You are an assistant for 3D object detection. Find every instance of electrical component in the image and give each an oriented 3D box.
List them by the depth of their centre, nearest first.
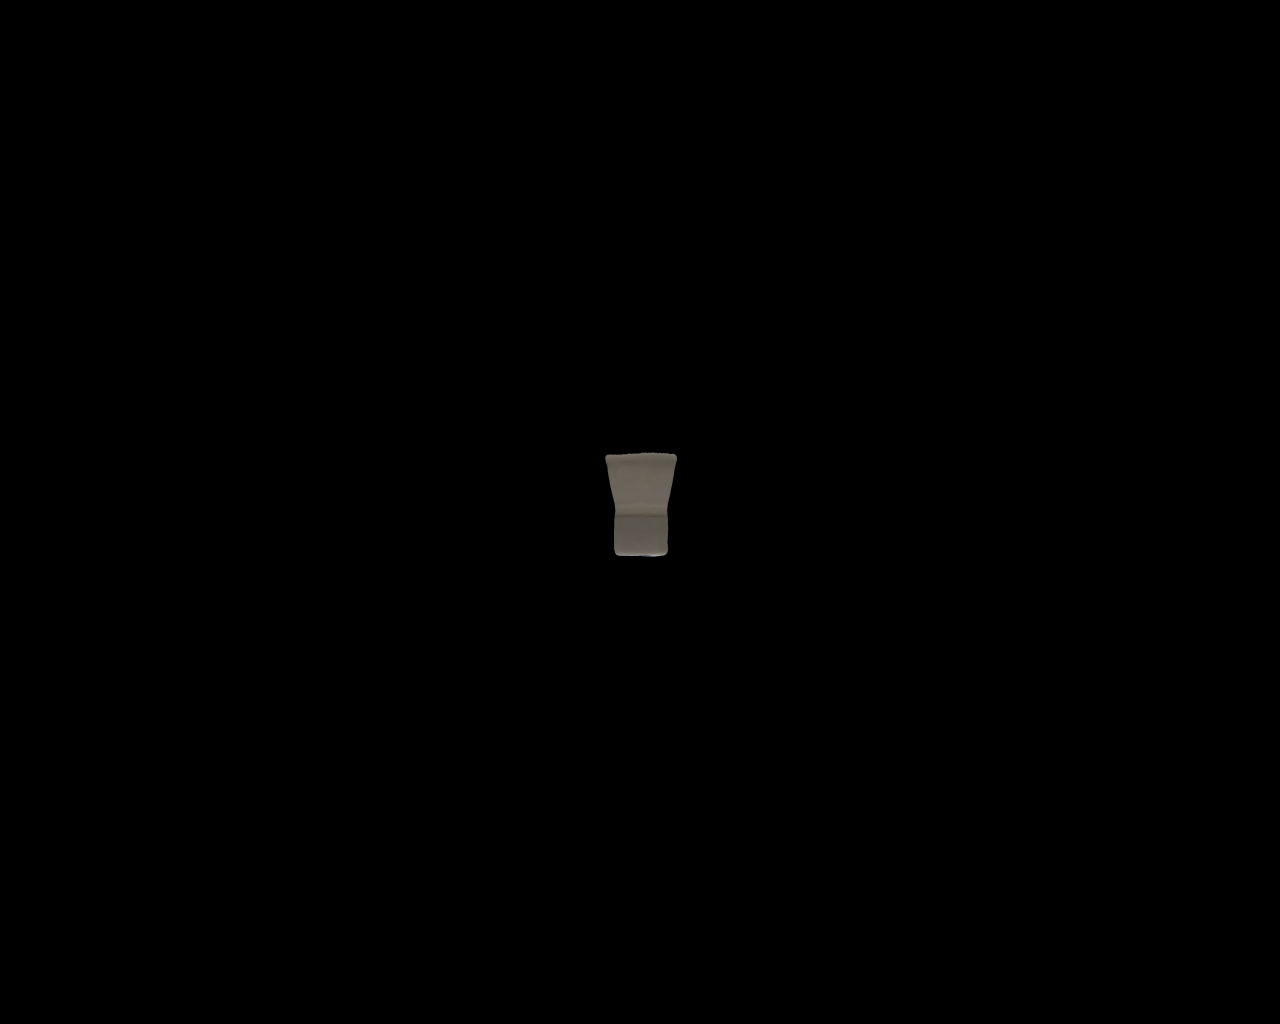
[{"bbox_3d":[0.001,-0.003,0.650,0.044,0.065,0.044,0,-2,0],"label":"electrical component"}]
